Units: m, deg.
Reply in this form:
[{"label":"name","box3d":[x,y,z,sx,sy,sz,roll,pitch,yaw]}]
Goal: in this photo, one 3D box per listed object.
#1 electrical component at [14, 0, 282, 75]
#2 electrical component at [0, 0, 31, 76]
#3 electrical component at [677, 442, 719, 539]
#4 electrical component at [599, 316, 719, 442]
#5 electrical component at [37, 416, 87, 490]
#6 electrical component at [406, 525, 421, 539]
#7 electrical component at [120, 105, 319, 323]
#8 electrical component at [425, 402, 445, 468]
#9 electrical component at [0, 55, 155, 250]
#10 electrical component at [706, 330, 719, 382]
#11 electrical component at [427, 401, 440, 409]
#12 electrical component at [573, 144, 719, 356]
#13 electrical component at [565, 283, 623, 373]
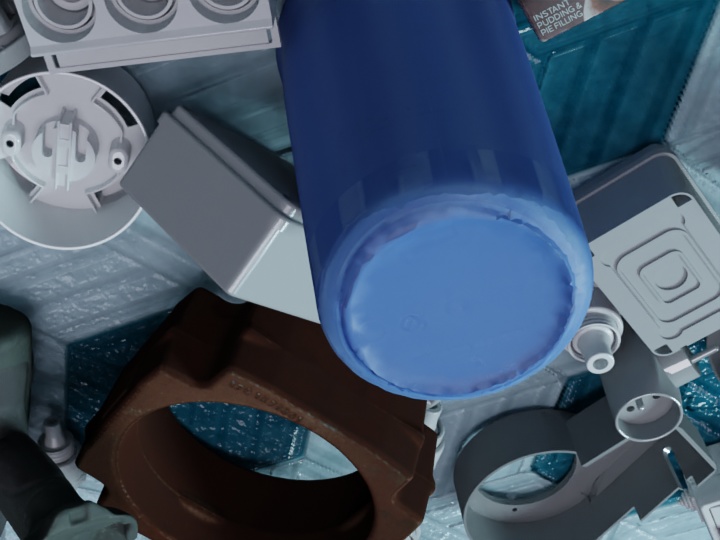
[{"label":"electrical component","box3d":[-0.105,-0.147,0.538,0.121,0.063,0.078,-6,128,5]},{"label":"electrical component","box3d":[-0.202,-0.131,0.553,0.078,0.058,0.057,-18,124,11]},{"label":"electrical component","box3d":[0.286,0.167,0.802,0.096,0.061,0.061,-21,126,14]},{"label":"electrical component","box3d":[0.197,0.063,0.707,0.079,0.077,0.044,-31,122,20]},{"label":"electrical component","box3d":[-0.216,0.131,0.771,0.035,0.035,0.061,-1,125,-2]},{"label":"electrical component","box3d":[0.025,0.199,0.816,0.048,0.062,0.048,-1,128,-1]},{"label":"electrical component","box3d":[-0.055,-0.027,0.581,0.056,0.109,0.109,-54,147,9]},{"label":"electrical component","box3d":[0.040,0.117,0.765,0.043,0.043,0.062,12,124,-12]},{"label":"electrical component","box3d":[-0.163,-0.069,0.598,0.099,0.064,0.099,-1,128,-1]},{"label":"electrical component","box3d":[0.281,0.053,0.694,0.099,0.099,0.064,-31,129,20]},{"label":"electrical component","box3d":[0.032,0.061,0.721,0.062,0.048,0.048,32,120,-16]},{"label":"electrical component","box3d":[0.184,-0.012,0.661,0.078,0.057,0.113,-32,122,21]},{"label":"electrical component","box3d":[0.149,0.040,0.697,0.048,0.062,0.048,-1,128,-2]}]
